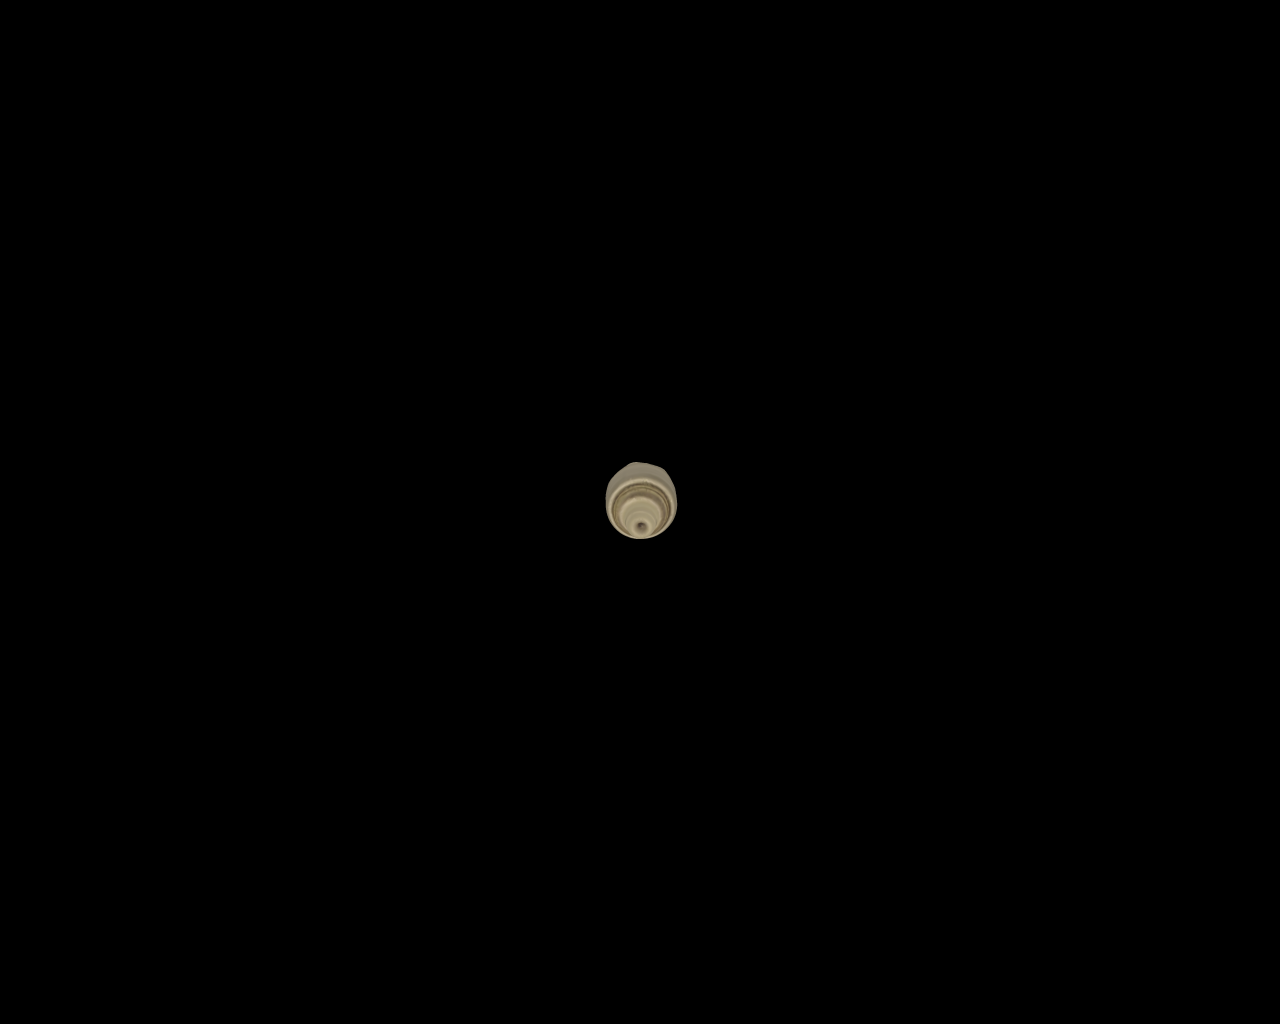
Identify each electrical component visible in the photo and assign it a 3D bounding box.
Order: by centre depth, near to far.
[{"bbox_3d":[0.001,-0.003,0.650,0.043,0.043,0.062,0,23,0],"label":"electrical component"}]
